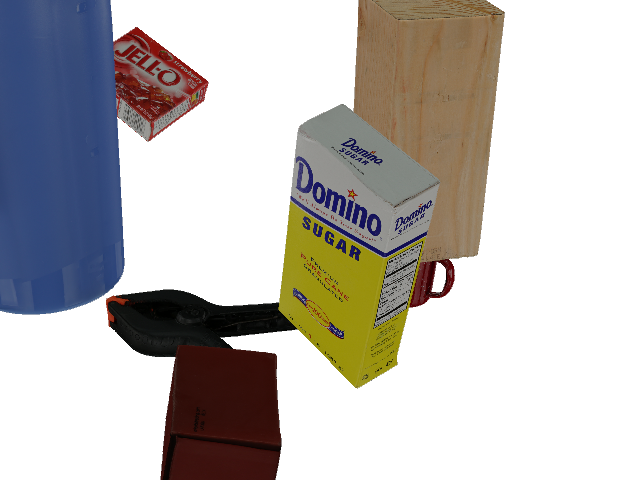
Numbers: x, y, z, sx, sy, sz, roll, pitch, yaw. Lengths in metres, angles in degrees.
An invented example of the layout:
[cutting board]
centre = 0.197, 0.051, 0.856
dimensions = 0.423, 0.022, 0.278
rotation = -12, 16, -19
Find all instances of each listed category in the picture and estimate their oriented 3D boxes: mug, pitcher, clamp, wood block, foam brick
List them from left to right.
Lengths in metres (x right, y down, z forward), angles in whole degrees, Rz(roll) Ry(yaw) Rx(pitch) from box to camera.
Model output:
[pitcher]
centre = -0.201, -0.074, 0.692
dimensions = 0.149, 0.243, 0.145
rotation = -4, 27, -7
[clamp]
centre = -0.096, 0.071, 0.904
dimensions = 0.172, 0.039, 0.120
rotation = 18, 27, 22
[foam brick]
centre = -0.049, 0.094, 0.519
dimensions = 0.053, 0.051, 0.078
rotation = 8, 26, -7
[mug]
centre = 0.109, 0.032, 1.288
dimensions = 0.117, 0.081, 0.093
rotation = 20, 27, 27
[wood block]
centre = 0.082, -0.093, 0.867
dimensions = 0.090, 0.206, 0.091
rotation = -6, 29, -15

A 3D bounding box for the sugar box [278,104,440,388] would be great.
[sugar box]
centre = 0.019, 0.008, 0.705
dimensions = 0.048, 0.176, 0.093
rotation = -29, 55, -29

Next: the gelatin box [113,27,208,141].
[gelatin box]
centre = -0.155, -0.138, 0.930
dimensions = 0.073, 0.089, 0.030
rotation = -42, -15, -34
